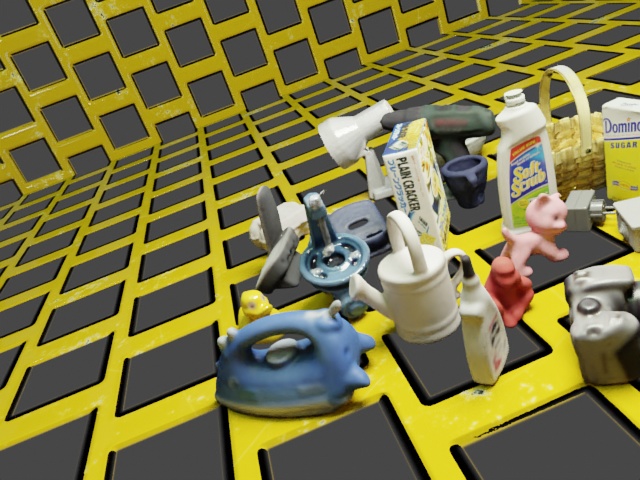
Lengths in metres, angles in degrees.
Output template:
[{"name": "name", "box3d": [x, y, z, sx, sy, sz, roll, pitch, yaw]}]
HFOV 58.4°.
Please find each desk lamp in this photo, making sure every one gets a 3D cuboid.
[{"name": "desk lamp", "box3d": [0.119, -0.207, 1.335, 0.203, 0.214, 0.118, -15, 26, 11]}]

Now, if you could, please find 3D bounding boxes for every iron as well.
[{"name": "iron", "box3d": [-0.059, 0.162, 0.809, 0.257, 0.142, 0.118, -12, 26, 16]}]

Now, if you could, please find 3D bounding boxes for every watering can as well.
[{"name": "watering can", "box3d": [0.129, 0.051, 0.831, 0.173, 0.194, 0.100, -32, 28, -24]}]

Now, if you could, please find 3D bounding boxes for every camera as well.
[{"name": "camera", "box3d": [0.372, 0.087, 0.689, 0.136, 0.101, 0.143, -9, 27, 23]}]

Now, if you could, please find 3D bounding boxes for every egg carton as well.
[{"name": "egg carton", "box3d": [-0.085, -0.031, 1.302, 0.150, 0.069, 0.107, -33, 28, -25]}]

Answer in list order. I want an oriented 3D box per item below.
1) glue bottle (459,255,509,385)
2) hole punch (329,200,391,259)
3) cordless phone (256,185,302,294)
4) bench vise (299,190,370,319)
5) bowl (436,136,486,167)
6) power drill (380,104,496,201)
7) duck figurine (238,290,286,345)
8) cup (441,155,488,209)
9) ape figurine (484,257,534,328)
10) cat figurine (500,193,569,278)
[{"name": "glue bottle", "box3d": [0.199, 0.094, 0.718, 0.037, 0.173, 0.078, -2, 30, 33]}, {"name": "hole punch", "box3d": [0.080, -0.019, 1.129, 0.109, 0.091, 0.101, -24, 25, -7]}, {"name": "cordless phone", "box3d": [-0.100, -0.002, 1.117, 0.094, 0.185, 0.147, -14, 26, 13]}, {"name": "bench vise", "box3d": [-0.001, 0.009, 0.980, 0.122, 0.220, 0.206, -31, 27, -21]}, {"name": "bowl", "box3d": [0.322, -0.219, 1.374, 0.167, 0.075, 0.167, -16, 25, 8]}, {"name": "power drill", "box3d": [0.257, -0.187, 1.200, 0.229, 0.209, 0.076, -8, 28, 24]}, {"name": "duck figurine", "box3d": [-0.110, 0.124, 0.988, 0.078, 0.086, 0.104, -37, 30, -31]}, {"name": "cup", "box3d": [0.299, -0.107, 1.140, 0.091, 0.095, 0.117, -17, 25, 6]}, {"name": "ape figurine", "box3d": [0.265, 0.067, 0.819, 0.078, 0.092, 0.076, -20, 25, 1]}, {"name": "cat figurine", "box3d": [0.341, -0.020, 0.906, 0.128, 0.118, 0.067, -24, 25, -8]}]
